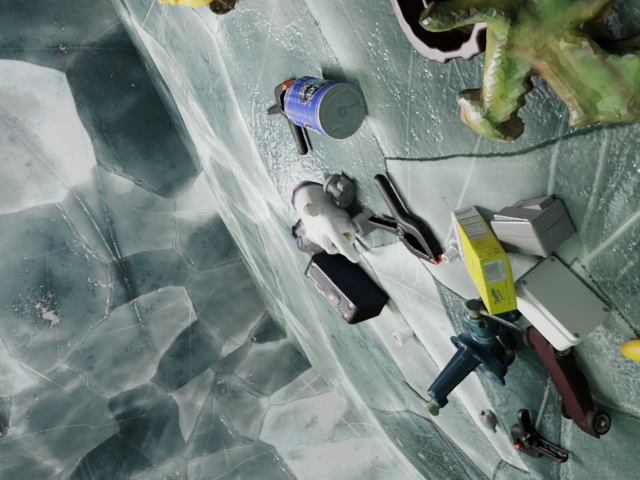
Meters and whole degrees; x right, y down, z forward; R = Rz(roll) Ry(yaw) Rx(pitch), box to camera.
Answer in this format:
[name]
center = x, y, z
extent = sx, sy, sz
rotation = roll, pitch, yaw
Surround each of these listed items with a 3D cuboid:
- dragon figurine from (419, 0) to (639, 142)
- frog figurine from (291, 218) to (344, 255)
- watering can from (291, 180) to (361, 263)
[dragon figurine]
center = 0.248, -0.205, 0.439
extent = 0.241, 0.124, 0.405
rotation = 40, -31, -15
[frog figurine]
center = 0.018, -0.023, 1.447
extent = 0.159, 0.134, 0.125
rotation = 6, 46, 21
[watering can]
center = 0.004, -0.063, 1.249
extent = 0.104, 0.228, 0.342
rotation = -38, -34, 4
